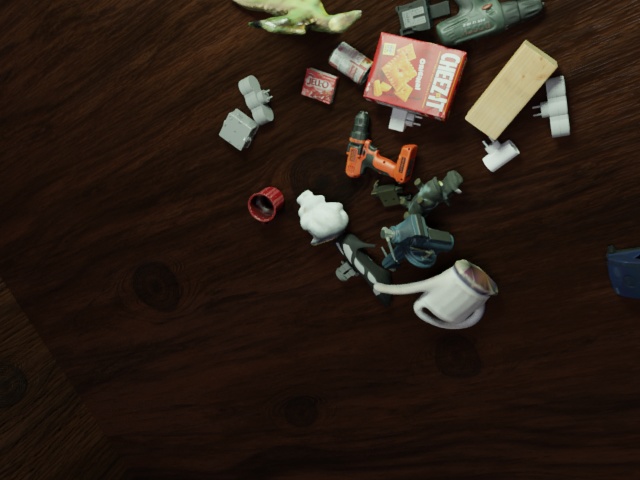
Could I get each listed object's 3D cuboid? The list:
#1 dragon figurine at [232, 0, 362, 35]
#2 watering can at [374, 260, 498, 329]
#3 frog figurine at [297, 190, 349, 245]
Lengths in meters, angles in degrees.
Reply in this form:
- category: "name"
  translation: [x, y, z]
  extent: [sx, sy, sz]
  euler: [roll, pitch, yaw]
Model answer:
- category: "dragon figurine"
  translation: [-0.089, -0.555, 1.255]
  extent: [0.411, 0.248, 0.119]
  euler: [11, 123, 17]
- category: "watering can"
  translation: [0.337, 0.142, 1.417]
  extent: [0.345, 0.106, 0.221]
  euler: [27, 120, -24]
- category: "frog figurine"
  translation: [0.005, -0.076, 1.505]
  extent: [0.137, 0.123, 0.159]
  euler: [-23, 94, -3]
